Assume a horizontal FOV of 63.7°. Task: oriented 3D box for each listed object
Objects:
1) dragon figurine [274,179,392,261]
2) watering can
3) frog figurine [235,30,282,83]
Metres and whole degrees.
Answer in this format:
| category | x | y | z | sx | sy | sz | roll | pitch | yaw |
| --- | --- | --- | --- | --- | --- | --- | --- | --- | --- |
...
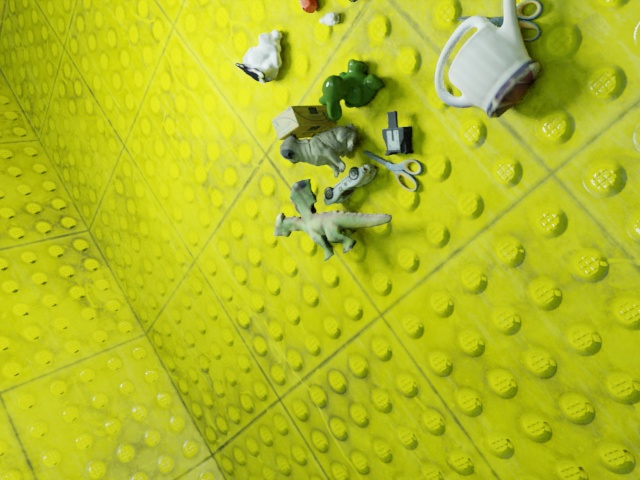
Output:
| category | x | y | z | sx | sy | sz | roll | pitch | yaw |
| --- | --- | --- | --- | --- | --- | --- | --- | --- | --- |
| dragon figurine | 0.005 | -0.077 | 1.523 | 0.241 | 0.125 | 0.404 | 48 | 135 | -13 |
| watering can | 0.396 | -0.424 | 1.150 | 0.227 | 0.105 | 0.340 | 51 | 134 | 18 |
| frog figurine | -0.173 | -0.588 | 1.641 | 0.139 | 0.121 | 0.160 | 26 | 82 | 43 |
